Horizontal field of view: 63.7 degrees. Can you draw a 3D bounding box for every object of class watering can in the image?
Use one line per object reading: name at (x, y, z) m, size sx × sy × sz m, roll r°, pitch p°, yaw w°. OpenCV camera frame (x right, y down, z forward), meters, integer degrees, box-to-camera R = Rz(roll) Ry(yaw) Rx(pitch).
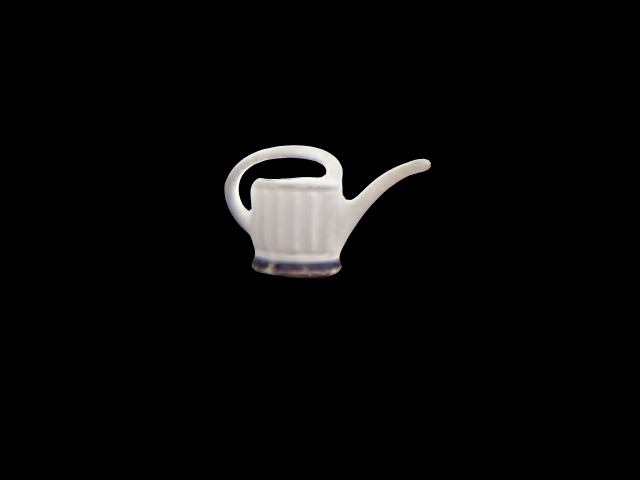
watering can at (0.003, -0.043, 0.850) m, size 0.347 × 0.222 × 0.105 m, roll 3°, pitch 10°, yaw 15°
